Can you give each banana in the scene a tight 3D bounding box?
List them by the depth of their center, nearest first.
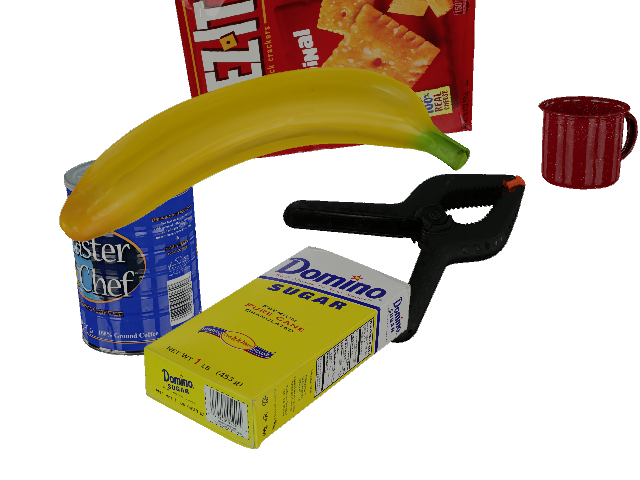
[{"bbox_3d":[-0.030,-0.048,0.509,0.197,0.037,0.070,-13,46,-13],"label":"banana"}]

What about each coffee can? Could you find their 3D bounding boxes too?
[{"bbox_3d":[-0.151,0.009,0.877,0.103,0.140,0.103,-2,20,0],"label":"coffee can"}]

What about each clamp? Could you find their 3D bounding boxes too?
[{"bbox_3d":[0.095,-0.001,0.897,0.209,0.036,0.165,-18,51,-22],"label":"clamp"}]

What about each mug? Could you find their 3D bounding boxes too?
[{"bbox_3d":[0.287,-0.105,1.134,0.117,0.081,0.093,-12,22,-25],"label":"mug"}]

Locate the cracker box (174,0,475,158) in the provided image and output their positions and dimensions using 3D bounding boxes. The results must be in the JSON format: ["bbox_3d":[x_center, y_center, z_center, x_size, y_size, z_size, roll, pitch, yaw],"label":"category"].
[{"bbox_3d":[0.006,-0.148,0.790,0.213,0.164,0.072,-8,44,-3],"label":"cracker box"}]

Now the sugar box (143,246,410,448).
[{"bbox_3d":[-0.024,0.064,0.718,0.093,0.048,0.175,21,37,30],"label":"sugar box"}]
